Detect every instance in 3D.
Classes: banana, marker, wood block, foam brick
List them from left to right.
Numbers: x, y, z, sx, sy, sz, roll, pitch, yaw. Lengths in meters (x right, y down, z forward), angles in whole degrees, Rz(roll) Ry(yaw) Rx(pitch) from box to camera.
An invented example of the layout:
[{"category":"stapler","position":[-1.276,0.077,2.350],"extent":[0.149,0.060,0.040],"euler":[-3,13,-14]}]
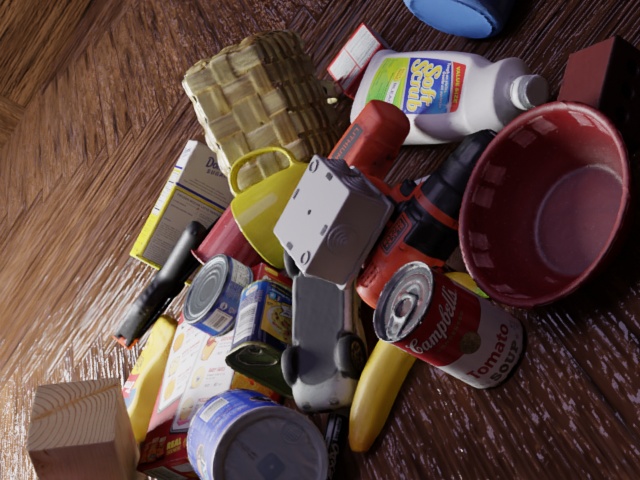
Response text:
[{"category":"wood block","position":[-0.244,0.254,1.154],"extent":[0.090,0.091,0.206],"euler":[-97,1,-50]},{"category":"marker","position":[0.007,0.203,0.966],"extent":[0.020,0.020,0.121],"euler":[-23,45,51]},{"category":"banana","position":[0.078,0.095,0.924],"extent":[0.198,0.037,0.070],"euler":[-53,27,17]},{"category":"foam brick","position":[0.225,-0.112,0.846],"extent":[0.051,0.053,0.078],"euler":[-14,53,56]}]

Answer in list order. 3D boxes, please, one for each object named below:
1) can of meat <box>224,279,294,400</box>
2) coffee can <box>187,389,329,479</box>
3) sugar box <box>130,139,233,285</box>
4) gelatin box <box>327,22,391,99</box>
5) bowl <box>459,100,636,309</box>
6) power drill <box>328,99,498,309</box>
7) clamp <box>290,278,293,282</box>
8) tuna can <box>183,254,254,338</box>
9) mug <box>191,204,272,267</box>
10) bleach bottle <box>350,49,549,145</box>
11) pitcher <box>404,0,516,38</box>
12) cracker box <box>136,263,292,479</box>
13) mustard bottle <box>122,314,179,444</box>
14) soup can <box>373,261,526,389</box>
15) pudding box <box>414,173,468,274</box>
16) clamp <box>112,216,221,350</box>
[{"category":"can of meat","position":[-0.038,0.097,1.056],"extent":[0.058,0.102,0.084],"euler":[-34,35,41]},{"category":"coffee can","position":[-0.060,0.194,0.968],"extent":[0.103,0.102,0.140],"euler":[-65,14,-8]},{"category":"sugar box","position":[-0.172,-0.036,1.429],"extent":[0.176,0.093,0.048],"euler":[-63,25,-5]},{"category":"gelatin box","position":[0.051,-0.212,1.277],"extent":[0.073,0.030,0.089],"euler":[-52,28,15]},{"category":"bowl","position":[0.182,-0.021,0.811],"extent":[0.162,0.055,0.162],"euler":[-25,57,45]},{"category":"power drill","position":[0.075,-0.053,0.956],"extent":[0.185,0.057,0.188],"euler":[-53,32,18]},{"category":"clamp","position":[-0.008,0.001,1.160],"extent":[0.120,0.039,0.171],"euler":[-31,38,41]},{"category":"tuna can","position":[-0.110,0.059,1.138],"extent":[0.086,0.033,0.086],"euler":[-41,31,32]},{"category":"mug","position":[-0.089,0.007,1.261],"extent":[0.081,0.093,0.117],"euler":[-54,-5,3]},{"category":"bleach bottle","position":[0.129,-0.144,1.039],"extent":[0.251,0.068,0.102],"euler":[6,71,59]},{"category":"pitcher","position":[0.181,-0.330,1.070],"extent":[0.243,0.145,0.149],"euler":[-69,15,-8]},{"category":"cracker box","position":[-0.105,0.151,1.156],"extent":[0.164,0.072,0.213],"euler":[-26,42,47]},{"category":"mustard bottle","position":[-0.218,0.190,1.329],"extent":[0.191,0.058,0.096],"euler":[-62,18,0]},{"category":"soup can","position":[0.102,0.068,0.834],"extent":[0.069,0.102,0.068],"euler":[-42,32,34]},{"category":"pudding box","position":[0.103,-0.008,0.978],"extent":[0.090,0.039,0.113],"euler":[-21,50,49]},{"category":"clamp","position":[-0.190,0.050,1.341],"extent":[0.210,0.036,0.164],"euler":[-51,-5,1]}]
